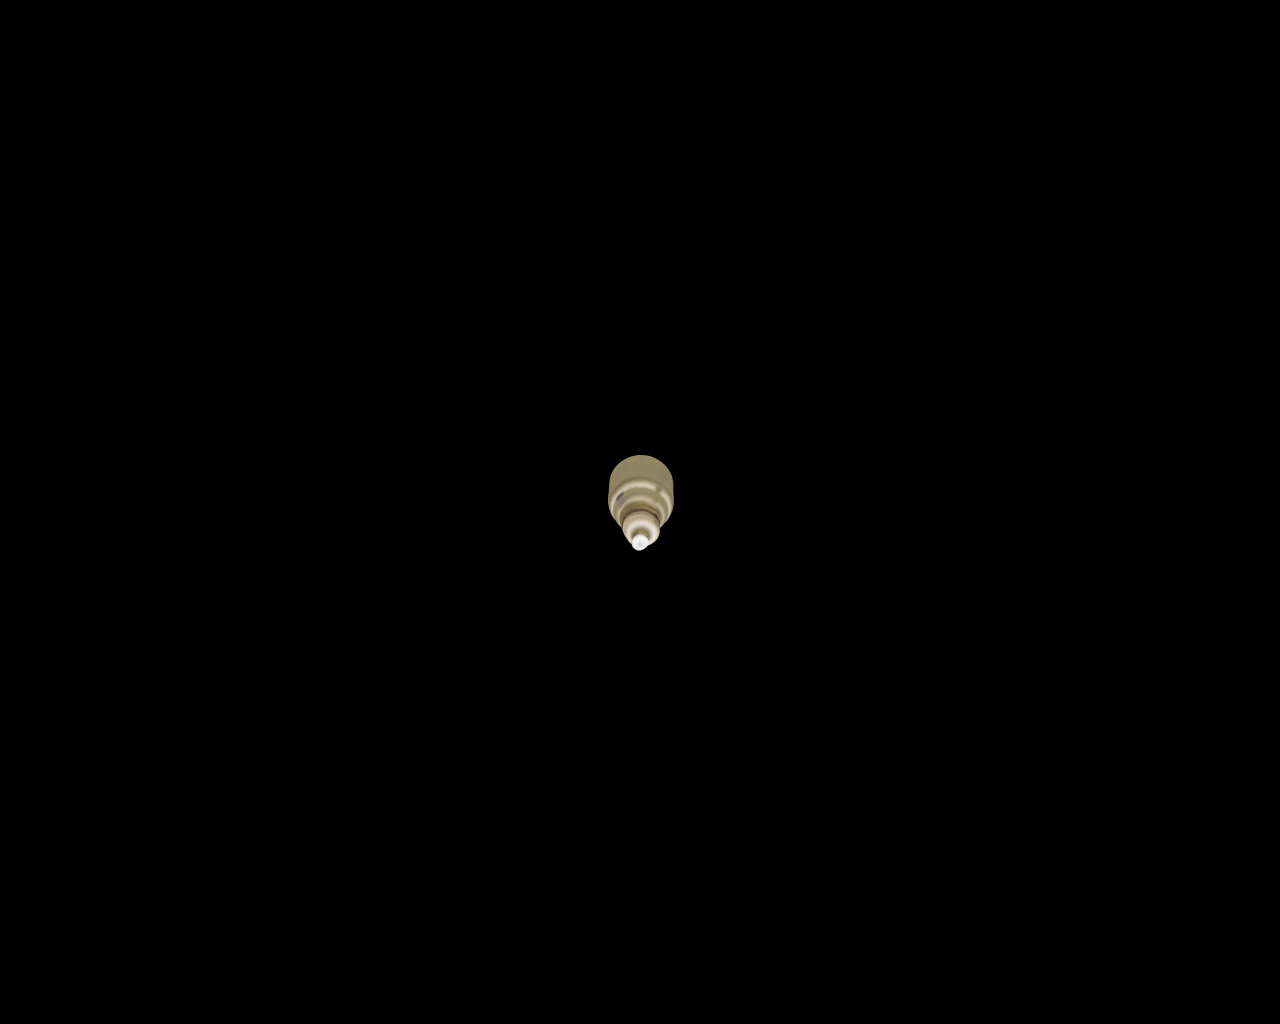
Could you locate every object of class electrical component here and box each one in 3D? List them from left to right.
[{"bbox_3d":[0.001,-0.003,0.650,0.040,0.040,0.078,0,34,0],"label":"electrical component"}]
